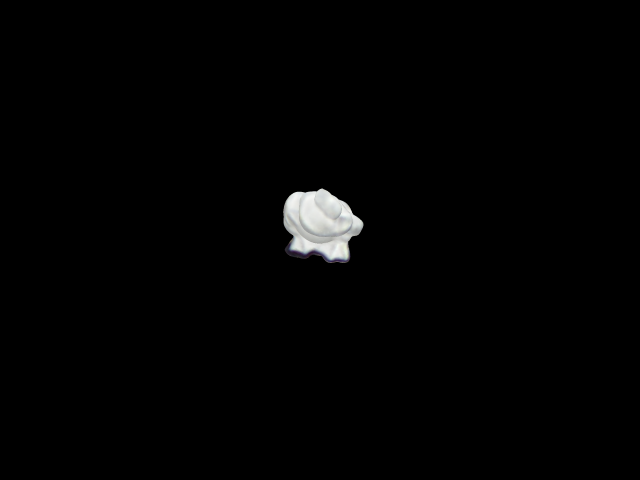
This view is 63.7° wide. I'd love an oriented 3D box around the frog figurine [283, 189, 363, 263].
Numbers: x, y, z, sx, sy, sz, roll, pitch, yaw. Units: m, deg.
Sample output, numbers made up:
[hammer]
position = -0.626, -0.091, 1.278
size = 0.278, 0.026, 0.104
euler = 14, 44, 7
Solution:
[frog figurine]
position = 0.003, -0.043, 0.850
size = 0.138, 0.125, 0.155
euler = 26, -34, 19
